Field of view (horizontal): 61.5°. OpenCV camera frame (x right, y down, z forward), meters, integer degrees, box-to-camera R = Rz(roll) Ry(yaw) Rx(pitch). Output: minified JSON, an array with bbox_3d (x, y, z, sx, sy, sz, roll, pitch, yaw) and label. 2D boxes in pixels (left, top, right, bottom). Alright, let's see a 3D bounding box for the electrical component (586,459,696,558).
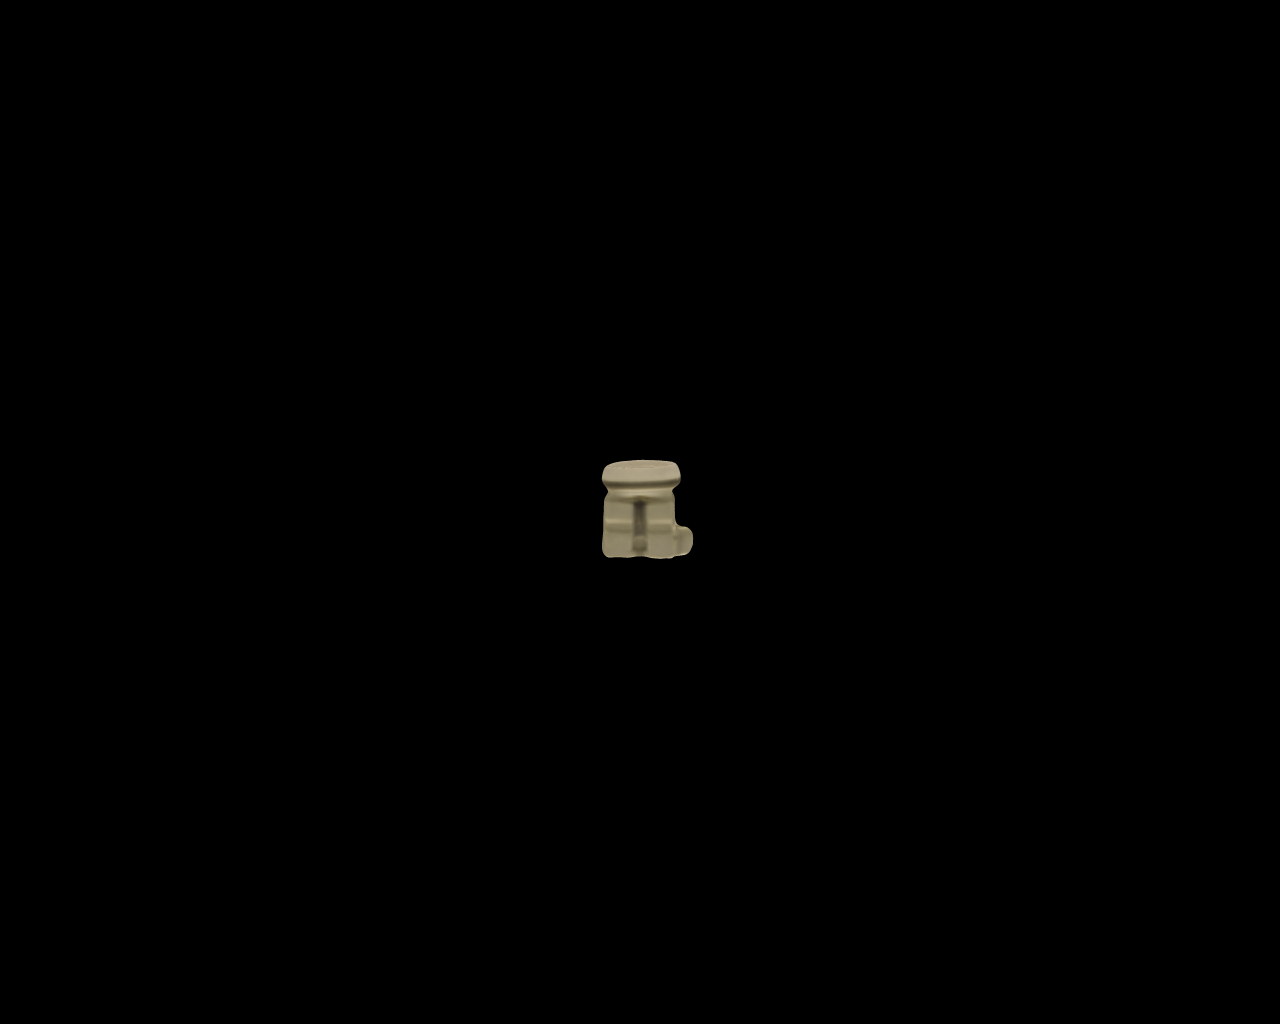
[{"bbox_3d":[0.001,-0.003,0.650,0.066,0.055,0.048,0,8,0],"label":"electrical component"}]
